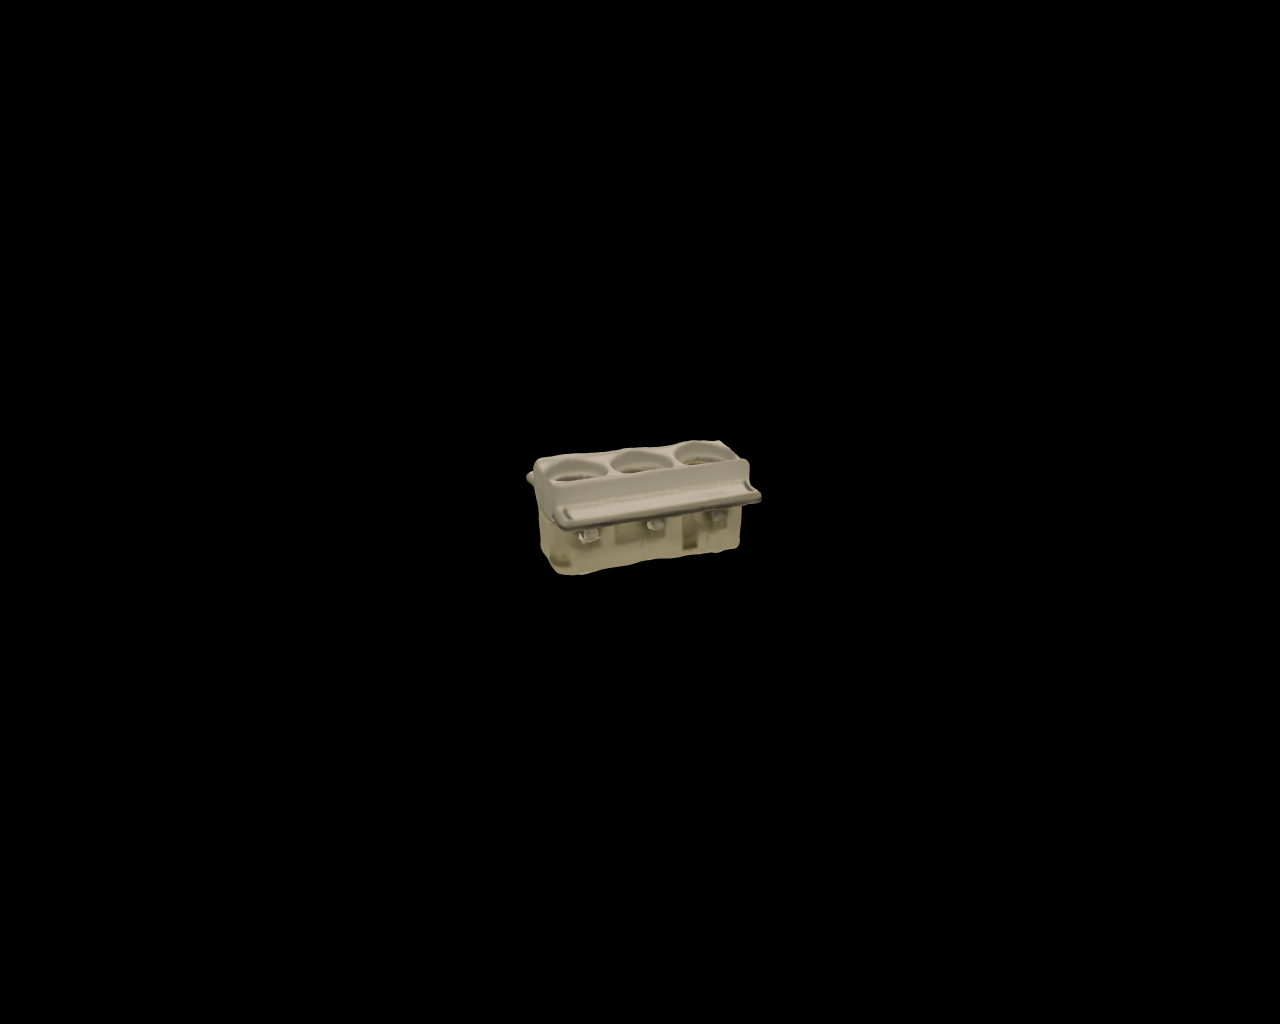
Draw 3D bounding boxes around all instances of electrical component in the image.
[{"bbox_3d":[0.001,-0.003,0.650,0.121,0.063,0.079,-8,24,-18],"label":"electrical component"}]
